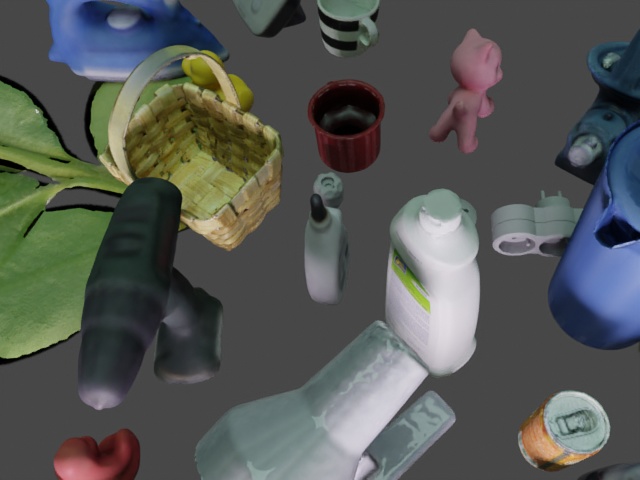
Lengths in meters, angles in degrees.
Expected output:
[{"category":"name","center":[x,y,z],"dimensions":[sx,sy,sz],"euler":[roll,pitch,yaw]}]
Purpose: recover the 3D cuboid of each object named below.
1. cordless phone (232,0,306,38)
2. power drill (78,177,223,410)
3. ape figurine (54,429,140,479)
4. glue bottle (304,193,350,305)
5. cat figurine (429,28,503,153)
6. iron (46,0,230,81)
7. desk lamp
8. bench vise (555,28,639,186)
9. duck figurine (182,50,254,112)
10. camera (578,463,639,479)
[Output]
[{"category":"cordless phone","center":[-0.088,-0.400,0.812],"dimensions":[0.094,0.185,0.147],"euler":[-27,62,-8]},{"category":"power drill","center":[-0.156,0.066,0.552],"dimensions":[0.075,0.209,0.229],"euler":[-5,61,3]},{"category":"ape figurine","center":[-0.218,0.212,0.545],"dimensions":[0.077,0.092,0.076],"euler":[-7,61,2]},{"category":"glue bottle","center":[0.005,0.002,0.590],"dimensions":[0.037,0.173,0.078],"euler":[9,63,11]},{"category":"cat figurine","center":[0.186,-0.193,0.710],"dimensions":[0.067,0.118,0.128],"euler":[19,65,16]},{"category":"iron","center":[-0.267,-0.313,0.809],"dimensions":[0.258,0.141,0.118],"euler":[3,62,8]},{"category":"desk lamp","center":[0.018,0.158,0.481],"dimensions":[0.203,0.214,0.117],"euler":[-39,64,-15]},{"category":"bench vise","center":[0.350,-0.169,0.621],"dimensions":[0.121,0.220,0.207],"euler":[16,64,14]},{"category":"duck figurine","center":[-0.142,-0.214,0.773],"dimensions":[0.104,0.086,0.077],"euler":[27,67,19]},{"category":"camera","center":[0.236,0.257,0.469],"dimensions":[0.136,0.101,0.143],"euler":[0,62,6]}]
